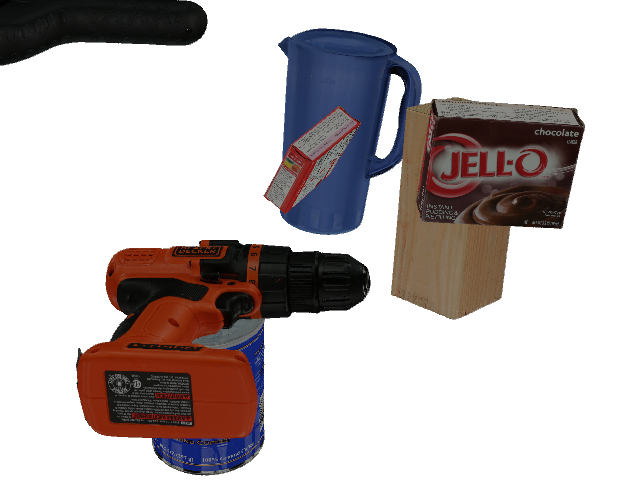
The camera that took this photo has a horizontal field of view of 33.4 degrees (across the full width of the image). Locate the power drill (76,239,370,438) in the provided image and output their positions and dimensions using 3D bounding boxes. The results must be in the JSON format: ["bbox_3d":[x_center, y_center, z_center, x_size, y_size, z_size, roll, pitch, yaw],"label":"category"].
[{"bbox_3d":[-0.064,0.055,0.682,0.184,0.057,0.187,-1,21,7],"label":"power drill"}]

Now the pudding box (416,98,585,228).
[{"bbox_3d":[0.134,-0.058,0.808,0.113,0.090,0.039,2,34,-4],"label":"pudding box"}]

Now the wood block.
[{"bbox_3d":[0.142,-0.035,1.116,0.090,0.206,0.090,21,27,39],"label":"wood block"}]

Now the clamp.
[{"bbox_3d":[-0.163,-0.134,0.603,0.171,0.039,0.120,-11,32,-28],"label":"clamp"}]

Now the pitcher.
[{"bbox_3d":[0.024,-0.132,1.325,0.144,0.243,0.149,-3,25,-22],"label":"pitcher"}]

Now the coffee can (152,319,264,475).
[{"bbox_3d":[-0.099,0.117,0.928,0.103,0.140,0.103,1,31,-1],"label":"coffee can"}]

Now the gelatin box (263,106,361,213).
[{"bbox_3d":[-0.008,-0.076,0.989,0.089,0.030,0.073,-45,-10,-44],"label":"gelatin box"}]
